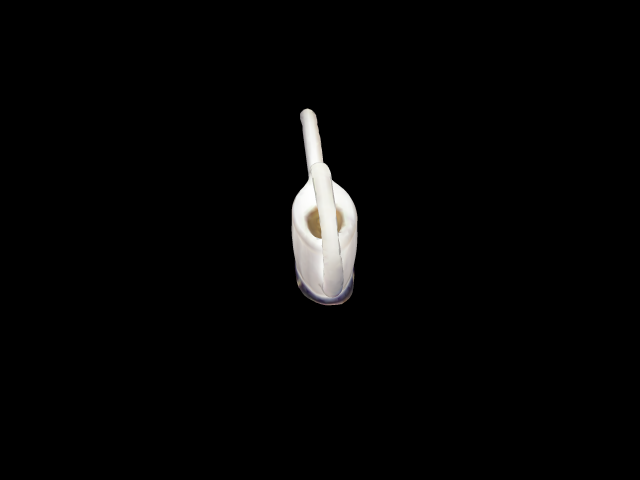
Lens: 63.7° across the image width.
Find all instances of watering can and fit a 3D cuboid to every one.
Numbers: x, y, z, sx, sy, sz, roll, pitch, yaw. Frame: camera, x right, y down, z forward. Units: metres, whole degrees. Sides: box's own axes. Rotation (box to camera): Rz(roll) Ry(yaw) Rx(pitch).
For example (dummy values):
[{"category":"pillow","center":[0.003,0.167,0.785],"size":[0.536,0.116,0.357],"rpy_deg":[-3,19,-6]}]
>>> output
[{"category":"watering can","center":[0.003,-0.043,0.850],"size":[0.104,0.356,0.219],"rpy_deg":[-4,-42,-4]}]
